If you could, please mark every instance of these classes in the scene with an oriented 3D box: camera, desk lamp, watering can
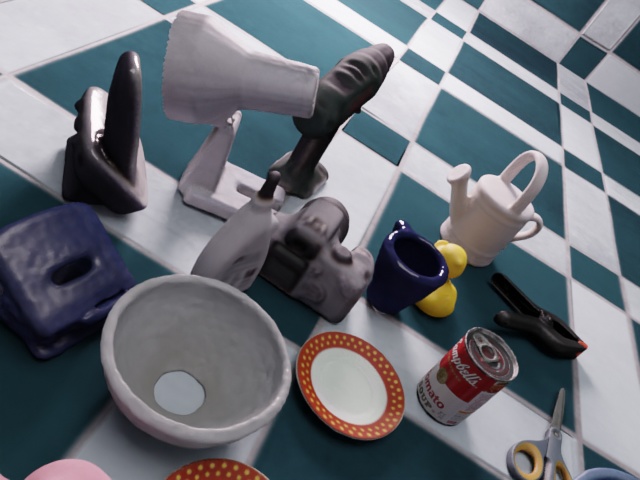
[{"bbox_3d":[0.006,0.003,0.702,0.143,0.100,0.137,34,37,1],"label":"camera"},{"bbox_3d":[-0.102,-0.141,0.689,0.203,0.213,0.118,23,38,-13],"label":"desk lamp"},{"bbox_3d":[0.274,-0.057,0.888,0.173,0.194,0.100,8,43,-30],"label":"watering can"}]

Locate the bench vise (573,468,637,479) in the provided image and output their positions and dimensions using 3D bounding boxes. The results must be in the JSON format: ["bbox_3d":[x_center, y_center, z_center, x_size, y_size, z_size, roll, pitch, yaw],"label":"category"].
[{"bbox_3d":[0.315,0.255,0.548,0.208,0.219,0.121,-18,59,-46],"label":"bench vise"}]

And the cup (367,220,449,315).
[{"bbox_3d":[0.098,0.039,0.734,0.092,0.095,0.117,13,41,-25],"label":"cup"}]

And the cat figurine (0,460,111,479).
[{"bbox_3d":[-0.185,0.168,0.362,0.128,0.117,0.067,29,37,-6],"label":"cat figurine"}]

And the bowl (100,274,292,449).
[{"bbox_3d":[-0.115,0.116,0.509,0.168,0.074,0.167,20,39,-17],"label":"bowl"}]

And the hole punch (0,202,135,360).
[{"bbox_3d":[-0.225,0.032,0.507,0.101,0.091,0.109,40,37,10],"label":"hole punch"}]

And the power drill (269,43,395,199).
[{"bbox_3d":[0.014,-0.169,0.809,0.075,0.208,0.230,35,37,3],"label":"power drill"}]

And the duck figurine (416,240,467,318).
[{"bbox_3d":[0.167,0.047,0.784,0.078,0.086,0.104,18,40,-20],"label":"duck figurine"}]

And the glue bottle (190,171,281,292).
[{"bbox_3d":[-0.077,-0.004,0.589,0.078,0.173,0.037,-16,58,-45],"label":"glue bottle"}]

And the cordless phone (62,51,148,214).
[{"bbox_3d":[-0.216,-0.135,0.622,0.094,0.185,0.147,6,45,-31],"label":"cordless phone"}]
